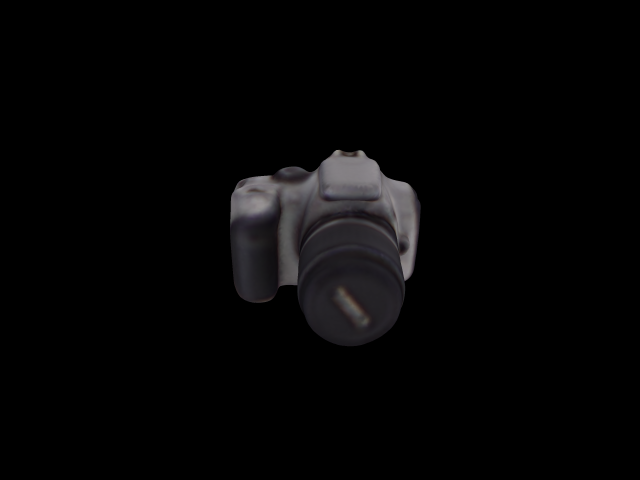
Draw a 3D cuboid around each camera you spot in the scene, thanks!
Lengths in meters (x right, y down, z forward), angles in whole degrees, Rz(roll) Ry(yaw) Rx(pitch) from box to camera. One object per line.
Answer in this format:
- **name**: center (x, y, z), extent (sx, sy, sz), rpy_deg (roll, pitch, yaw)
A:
- **camera**: center (0.004, 0.001, 0.400), extent (0.143, 0.101, 0.136), rpy_deg (0, 28, 0)
